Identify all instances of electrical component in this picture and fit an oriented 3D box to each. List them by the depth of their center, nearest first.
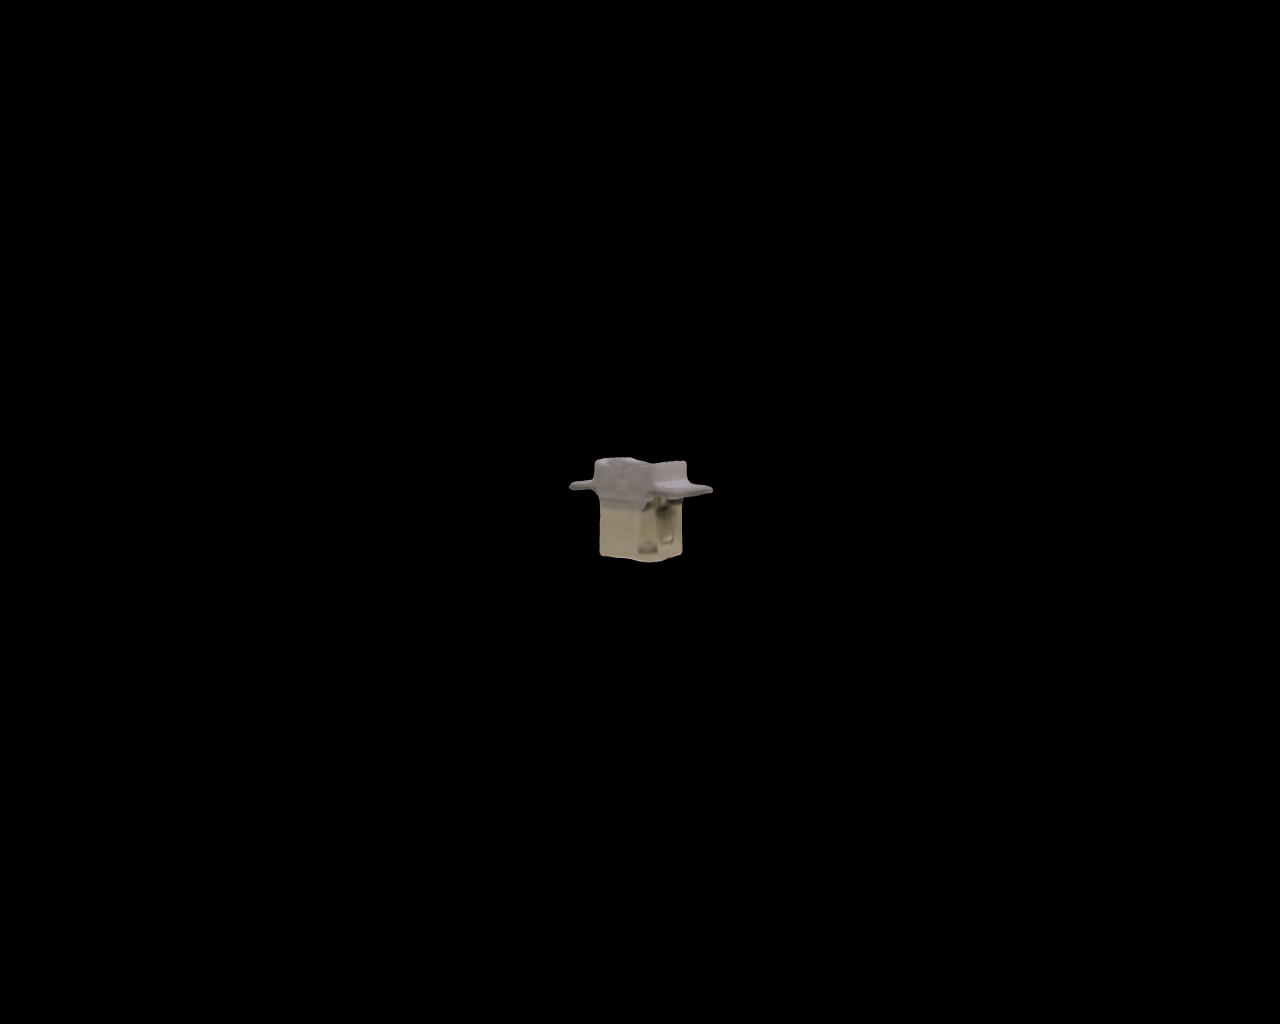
[{"bbox_3d":[0.001,-0.003,0.650,0.081,0.063,0.042,6,9,36],"label":"electrical component"}]
